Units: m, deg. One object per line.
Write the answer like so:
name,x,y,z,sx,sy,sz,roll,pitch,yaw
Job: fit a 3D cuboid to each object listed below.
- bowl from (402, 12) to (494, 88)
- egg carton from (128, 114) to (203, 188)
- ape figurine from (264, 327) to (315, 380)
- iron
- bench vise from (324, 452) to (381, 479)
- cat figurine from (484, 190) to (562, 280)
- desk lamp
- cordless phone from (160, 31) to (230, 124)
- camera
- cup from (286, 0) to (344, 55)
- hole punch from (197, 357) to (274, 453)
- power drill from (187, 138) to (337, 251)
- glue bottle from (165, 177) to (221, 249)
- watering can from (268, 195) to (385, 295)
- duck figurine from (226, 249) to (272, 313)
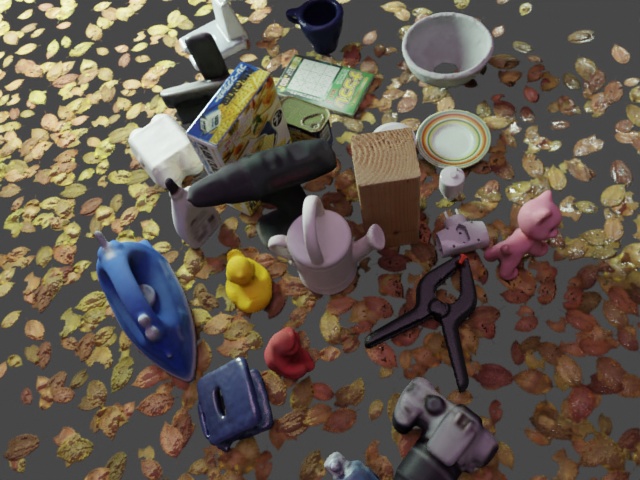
bowl,0.239,-0.346,1.086,0.167,0.075,0.167,-3,63,7
egg carton,-0.289,-0.167,1.075,0.107,0.069,0.150,-38,64,-11
ape figurine,-0.050,0.165,0.859,0.076,0.092,0.078,0,63,8
iron,-0.277,0.099,0.898,0.119,0.142,0.257,-33,63,-9
bench vise,0.077,0.345,0.678,0.207,0.220,0.121,22,68,18
cat figurine,0.319,-0.013,0.881,0.128,0.118,0.067,-37,64,-11
desk lamp,-0.205,-0.479,1.139,0.203,0.214,0.117,-31,63,-7
cordless phone,-0.240,-0.315,1.077,0.147,0.185,0.094,-15,62,1
camera,0.147,0.278,0.769,0.143,0.101,0.137,35,73,23
cup,-0.007,-0.422,1.149,0.117,0.095,0.092,10,65,13
hole punch,-0.130,0.240,0.834,0.101,0.091,0.108,-20,62,-2
power drill,-0.077,-0.068,0.916,0.229,0.209,0.075,-28,63,-6
glue bottle,-0.219,-0.053,0.949,0.037,0.173,0.078,33,73,22
watering can,0.008,0.001,0.876,0.173,0.194,0.101,-20,62,-2
duck figurine,-0.122,0.062,0.925,0.077,0.086,0.104,-24,62,-4
